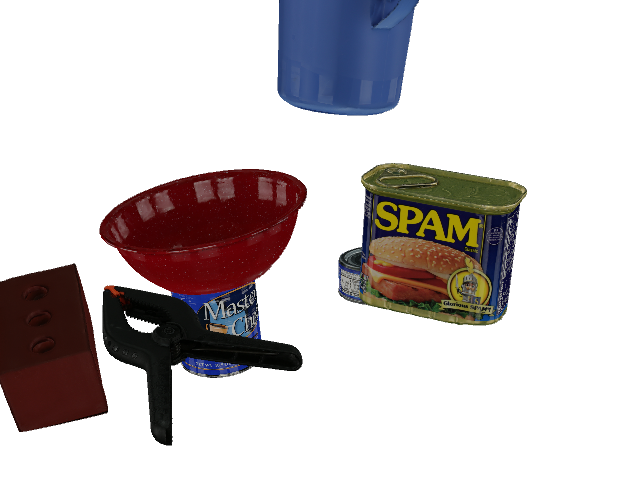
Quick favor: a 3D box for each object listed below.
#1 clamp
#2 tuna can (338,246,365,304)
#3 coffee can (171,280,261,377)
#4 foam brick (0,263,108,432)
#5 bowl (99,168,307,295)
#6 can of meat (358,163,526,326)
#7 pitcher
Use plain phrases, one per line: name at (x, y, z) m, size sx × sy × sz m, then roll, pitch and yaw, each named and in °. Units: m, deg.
clamp at (-0.131, 0.098, 1.009) m, size 0.164 × 0.036 × 0.210 m, roll -20°, pitch 40°, yaw -31°
tuna can at (0.059, 0.031, 0.977) m, size 0.086 × 0.034 × 0.086 m, roll -2°, pitch 15°, yaw 0°
coffee can at (-0.126, 0.078, 1.278) m, size 0.103 × 0.140 × 0.103 m, roll -4°, pitch 26°, yaw 2°
foam brick at (-0.158, 0.062, 0.619) m, size 0.053 × 0.051 × 0.078 m, roll -13°, pitch 42°, yaw -11°
bowl at (-0.085, -0.002, 0.829) m, size 0.162 × 0.055 × 0.162 m, roll -9°, pitch 23°, yaw 4°
can of meat at (0.075, 0.003, 0.687) m, size 0.102 × 0.084 × 0.057 m, roll 11°, pitch 23°, yaw 21°
pitcher at (0.031, -0.230, 0.889) m, size 0.145 × 0.243 × 0.149 m, roll 8°, pitch 18°, yaw 11°
